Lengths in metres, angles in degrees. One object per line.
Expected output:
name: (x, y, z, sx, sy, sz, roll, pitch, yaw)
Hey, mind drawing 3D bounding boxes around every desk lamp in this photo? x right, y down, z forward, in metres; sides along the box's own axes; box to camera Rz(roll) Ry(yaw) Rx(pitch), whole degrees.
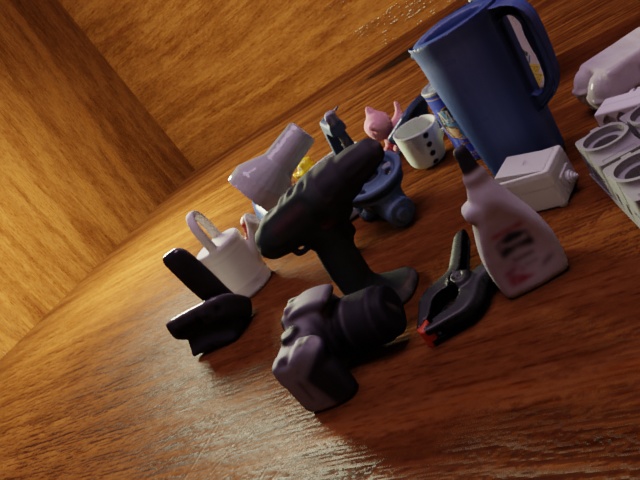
desk lamp: (-0.041, -0.104, 1.112, 0.203, 0.214, 0.117, -37, 19, 0)

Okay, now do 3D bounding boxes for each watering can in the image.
watering can: (-0.184, 0.015, 1.116, 0.173, 0.194, 0.100, -41, 19, -11)

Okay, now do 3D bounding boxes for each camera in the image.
camera: (0.023, 0.106, 0.673, 0.136, 0.101, 0.143, -26, 22, 30)

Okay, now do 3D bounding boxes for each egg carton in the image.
egg carton: (0.435, -0.238, 0.798, 0.150, 0.069, 0.107, -33, 19, 11)

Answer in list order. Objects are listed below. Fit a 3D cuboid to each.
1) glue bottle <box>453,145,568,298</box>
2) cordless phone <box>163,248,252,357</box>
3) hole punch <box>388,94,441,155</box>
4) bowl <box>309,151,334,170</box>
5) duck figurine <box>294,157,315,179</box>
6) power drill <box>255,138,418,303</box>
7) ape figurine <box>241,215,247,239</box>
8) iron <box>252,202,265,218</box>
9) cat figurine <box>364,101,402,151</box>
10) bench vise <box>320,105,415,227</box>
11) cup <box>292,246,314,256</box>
glue bottle: (0.181, -0.024, 0.582, 0.078, 0.173, 0.037, -33, 19, 11)
cordless phone: (-0.223, 0.100, 1.000, 0.147, 0.185, 0.094, -29, 20, 23)
hole punch: (0.195, -0.248, 1.222, 0.109, 0.091, 0.100, -47, 21, -27)
bowl: (0.038, -0.142, 1.278, 0.167, 0.075, 0.167, -33, 19, 13)
duck figurine: (-0.016, -0.169, 1.423, 0.104, 0.086, 0.077, -31, 20, 17)
power drill: (0.034, -0.003, 0.744, 0.229, 0.209, 0.076, -25, 22, 32)
ape figurine: (-0.146, -0.017, 1.285, 0.077, 0.092, 0.076, -28, 21, 25)
iron: (-0.104, -0.099, 1.327, 0.119, 0.142, 0.257, -40, 19, -9)
cat figurine: (0.151, -0.261, 1.288, 0.128, 0.118, 0.067, -46, 21, -24)
bench vise: (0.051, -0.119, 0.971, 0.122, 0.220, 0.206, -45, 20, -21)
cup: (0.009, 0.003, 0.953, 0.118, 0.095, 0.091, -48, 21, -28)
